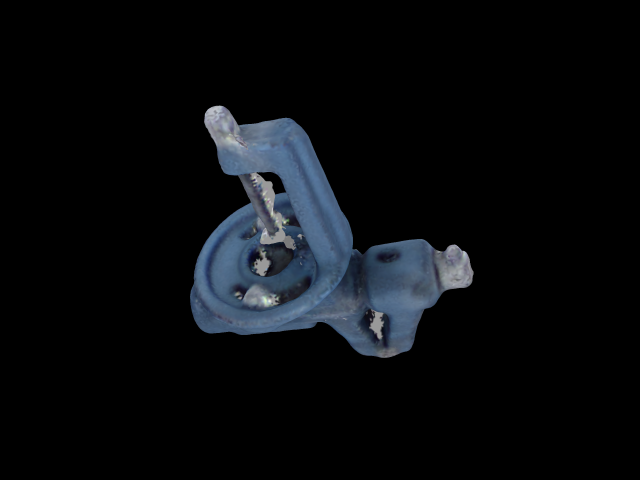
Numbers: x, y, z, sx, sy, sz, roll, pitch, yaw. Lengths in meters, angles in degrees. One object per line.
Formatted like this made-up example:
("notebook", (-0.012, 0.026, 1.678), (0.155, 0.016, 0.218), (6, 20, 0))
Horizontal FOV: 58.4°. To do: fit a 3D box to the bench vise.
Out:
("bench vise", (0.001, -0.007, 0.408), (0.207, 0.220, 0.121), (-11, 50, -9))
